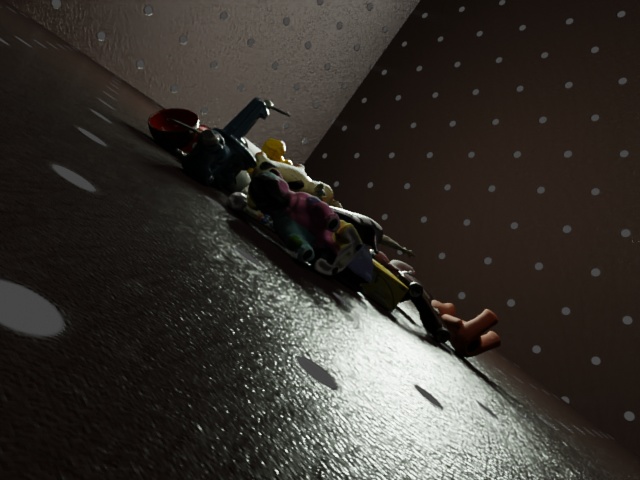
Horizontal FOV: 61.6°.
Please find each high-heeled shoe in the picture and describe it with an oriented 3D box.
[{"bbox_3d":[0.047,-0.048,1.214,0.248,0.086,0.145,30,23,-24],"label":"high-heeled shoe"}]

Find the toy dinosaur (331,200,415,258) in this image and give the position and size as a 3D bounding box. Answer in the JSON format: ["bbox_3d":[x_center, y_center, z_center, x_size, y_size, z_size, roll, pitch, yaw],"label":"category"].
[{"bbox_3d":[0.048,-0.044,1.572,0.472,0.105,0.198,23,-4,23],"label":"toy dinosaur"}]

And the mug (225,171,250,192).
[{"bbox_3d":[-0.218,-0.161,1.283,0.107,0.081,0.109,47,-6,-10],"label":"mug"}]

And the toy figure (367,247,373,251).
[{"bbox_3d":[0.109,0.056,1.435,0.180,0.089,0.082,44,-16,-31],"label":"toy figure"}]

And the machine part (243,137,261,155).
[{"bbox_3d":[-0.199,-0.221,1.411,0.079,0.079,0.243,37,2,11],"label":"machine part"}]

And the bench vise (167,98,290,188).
[{"bbox_3d":[-0.183,-0.214,1.121,0.129,0.240,0.223,34,-13,20],"label":"bench vise"}]

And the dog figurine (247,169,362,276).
[{"bbox_3d":[-0.043,-0.044,1.008,0.219,0.108,0.191,42,3,35],"label":"dog figurine"}]

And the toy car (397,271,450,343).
[{"bbox_3d":[0.244,0.152,1.257,0.202,0.053,0.089,58,3,-18],"label":"toy car"}]

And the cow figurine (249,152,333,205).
[{"bbox_3d":[-0.059,-0.122,1.213,0.195,0.085,0.127,17,27,-19],"label":"cow figurine"}]

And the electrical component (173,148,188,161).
[{"bbox_3d":[-0.280,-0.170,1.198,0.094,0.021,0.063,31,5,-42],"label":"electrical component"}]

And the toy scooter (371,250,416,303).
[{"bbox_3d":[0.202,0.102,1.371,0.135,0.075,0.183,16,-31,50],"label":"toy scooter"}]

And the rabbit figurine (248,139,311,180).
[{"bbox_3d":[-0.096,-0.151,1.399,0.173,0.122,0.162,28,-28,12],"label":"rabbit figurine"}]

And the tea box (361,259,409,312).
[{"bbox_3d":[0.127,0.091,1.233,0.098,0.068,0.170,35,5,-10],"label":"tea box"}]

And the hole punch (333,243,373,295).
[{"bbox_3d":[0.055,0.039,1.117,0.142,0.092,0.116,37,6,-28],"label":"hole punch"}]

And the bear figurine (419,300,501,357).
[{"bbox_3d":[0.341,0.205,1.354,0.196,0.132,0.120,48,-18,56],"label":"bear figurine"}]
